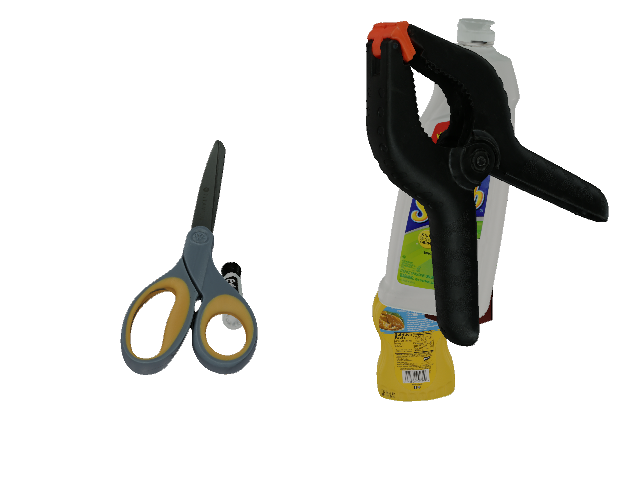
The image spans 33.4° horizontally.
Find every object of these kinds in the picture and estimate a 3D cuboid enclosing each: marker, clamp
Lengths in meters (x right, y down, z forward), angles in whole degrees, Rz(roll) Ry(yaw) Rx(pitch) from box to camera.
[{"bbox_3d":[-0.079,0.047,0.953,0.020,0.020,0.121,0,19,-6],"label":"marker"},{"bbox_3d":[0.070,-0.031,0.551,0.171,0.120,0.039,46,-19,-21],"label":"clamp"}]

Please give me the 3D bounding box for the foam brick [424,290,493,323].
[{"bbox_3d":[0.143,0.045,1.096,0.051,0.078,0.053,-14,20,-40],"label":"foam brick"}]

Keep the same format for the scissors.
[{"bbox_3d":[-0.067,0.013,0.728,0.096,0.201,0.016,20,-37,8],"label":"scissors"}]

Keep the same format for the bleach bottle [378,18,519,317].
[{"bbox_3d":[0.111,-0.062,0.914,0.103,0.251,0.068,9,18,14],"label":"bleach bottle"}]

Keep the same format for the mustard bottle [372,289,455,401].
[{"bbox_3d":[0.112,0.099,1.295,0.096,0.192,0.058,-3,21,5],"label":"mustard bottle"}]
